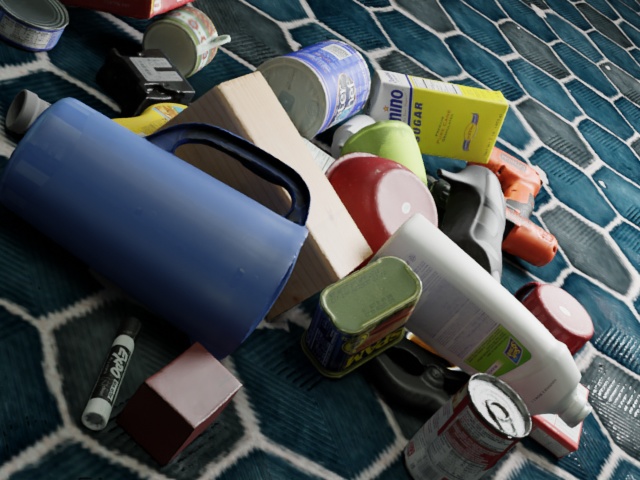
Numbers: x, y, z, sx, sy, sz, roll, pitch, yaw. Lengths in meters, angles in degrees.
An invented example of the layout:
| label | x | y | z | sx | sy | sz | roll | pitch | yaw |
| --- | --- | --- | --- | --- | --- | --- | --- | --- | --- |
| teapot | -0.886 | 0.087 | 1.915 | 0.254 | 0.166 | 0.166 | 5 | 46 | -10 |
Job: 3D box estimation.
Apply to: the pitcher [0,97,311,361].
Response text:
| label | x | y | z | sx | sy | sz | roll | pitch | yaw |
| --- | --- | --- | --- | --- | --- | --- | --- | --- | --- |
| pitcher | -0.134 | -0.022 | 0.900 | 0.243 | 0.145 | 0.149 | 33 | 33 | -3 |

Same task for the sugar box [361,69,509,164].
| label | x | y | z | sx | sy | sz | roll | pitch | yaw |
| --- | --- | --- | --- | --- | --- | --- | --- | --- | --- |
| sugar box | 0.145 | -0.158 | 1.379 | 0.176 | 0.093 | 0.048 | 6 | 32 | -15 |

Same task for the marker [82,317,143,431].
| label | x | y | z | sx | sy | sz | roll | pitch | yaw |
| --- | --- | --- | --- | --- | --- | --- | --- | --- | --- |
| marker | -0.159 | 0.099 | 0.824 | 0.020 | 0.020 | 0.121 | 30 | 31 | -13 |

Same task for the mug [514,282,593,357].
| label | x | y | z | sx | sy | sz | roll | pitch | yaw |
| --- | --- | --- | --- | --- | --- | --- | --- | --- | --- |
| mug | 0.247 | 0.096 | 1.200 | 0.093 | 0.082 | 0.117 | 21 | 34 | -26 |

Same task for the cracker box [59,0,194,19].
| label | x | y | z | sx | sy | sz | roll | pitch | yaw |
| --- | --- | --- | --- | --- | --- | --- | --- | --- | --- |
| cracker box | -0.215 | -0.314 | 1.222 | 0.164 | 0.072 | 0.213 | 13 | 26 | 17 |

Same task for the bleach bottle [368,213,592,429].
| label | x | y | z | sx | sy | sz | roll | pitch | yaw |
| --- | --- | --- | --- | --- | --- | --- | --- | --- | --- |
| bleach bottle | 0.155 | 0.091 | 1.038 | 0.251 | 0.103 | 0.068 | 43 | 34 | 6 |

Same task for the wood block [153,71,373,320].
| label | x | y | z | sx | sy | sz | roll | pitch | yaw |
| --- | --- | --- | --- | --- | --- | --- | --- | --- | --- |
| wood block | -0.052 | -0.043 | 1.003 | 0.206 | 0.090 | 0.090 | 58 | 29 | -1 |

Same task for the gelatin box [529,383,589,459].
| label | x | y | z | sx | sy | sz | roll | pitch | yaw |
| --- | --- | --- | --- | --- | --- | --- | --- | --- | --- |
| gelatin box | 0.240 | 0.172 | 1.118 | 0.073 | 0.030 | 0.089 | 37 | 43 | -10 |

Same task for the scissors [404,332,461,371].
| label | x | y | z | sx | sy | sz | roll | pitch | yaw |
| --- | --- | --- | --- | --- | --- | --- | --- | --- | --- |
| scissors | 0.167 | 0.128 | 1.133 | 0.201 | 0.016 | 0.096 | 22 | 37 | -25 |

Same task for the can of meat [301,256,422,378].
| label | x | y | z | sx | sy | sz | roll | pitch | yaw |
| --- | --- | --- | --- | --- | --- | --- | --- | --- | --- |
| can of meat | 0.038 | 0.068 | 0.973 | 0.102 | 0.084 | 0.057 | -28 | 66 | -26 |

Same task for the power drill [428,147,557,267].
| label | x | y | z | sx | sy | sz | roll | pitch | yaw |
| --- | --- | --- | --- | --- | --- | --- | --- | --- | --- |
| power drill | 0.229 | -0.057 | 1.419 | 0.184 | 0.057 | 0.187 | 31 | 32 | -8 |

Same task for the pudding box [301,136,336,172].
| label | x | y | z | sx | sy | sz | roll | pitch | yaw |
| --- | --- | --- | --- | --- | --- | --- | --- | --- | --- |
| pudding box | -0.039 | -0.088 | 1.190 | 0.113 | 0.039 | 0.090 | 36 | 29 | -6 |

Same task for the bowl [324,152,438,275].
| label | x | y | z | sx | sy | sz | roll | pitch | yaw |
| --- | --- | --- | --- | --- | --- | --- | --- | --- | --- |
| bowl | 0.075 | -0.025 | 1.138 | 0.161 | 0.055 | 0.162 | 15 | 66 | -37 |

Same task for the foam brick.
| label | x | y | z | sx | sy | sz | roll | pitch | yaw |
| --- | --- | --- | --- | --- | --- | --- | --- | --- | --- |
| foam brick | -0.106 | 0.124 | 0.814 | 0.053 | 0.051 | 0.078 | 43 | 30 | 7 |

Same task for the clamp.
| label | x | y | z | sx | sy | sz | roll | pitch | yaw |
| --- | --- | --- | --- | --- | --- | --- | --- | --- | --- |
| clamp | 0.110 | 0.138 | 1.038 | 0.171 | 0.039 | 0.120 | 38 | 27 | 0 |

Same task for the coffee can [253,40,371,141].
| label | x | y | z | sx | sy | sz | roll | pitch | yaw |
| --- | --- | --- | --- | --- | --- | --- | --- | --- | --- |
| coffee can | -0.012 | -0.179 | 1.280 | 0.103 | 0.103 | 0.140 | 42 | 30 | 6 |

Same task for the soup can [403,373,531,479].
| label | x | y | z | sx | sy | sz | roll | pitch | yaw |
| --- | --- | --- | --- | --- | --- | --- | --- | --- | --- |
| soup can | 0.128 | 0.176 | 0.942 | 0.068 | 0.102 | 0.068 | 27 | 32 | -18 |

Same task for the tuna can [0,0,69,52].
| label | x | y | z | sx | sy | sz | roll | pitch | yaw |
| --- | --- | --- | --- | --- | --- | --- | --- | --- | --- |
| tuna can | -0.307 | -0.235 | 1.108 | 0.086 | 0.034 | 0.086 | 27 | 32 | -19 |

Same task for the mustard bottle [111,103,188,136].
| label | x | y | z | sx | sy | sz | roll | pitch | yaw |
| --- | --- | --- | --- | --- | --- | --- | --- | --- | --- |
| mustard bottle | -0.147 | -0.090 | 1.055 | 0.096 | 0.058 | 0.191 | 44 | 31 | 6 |
